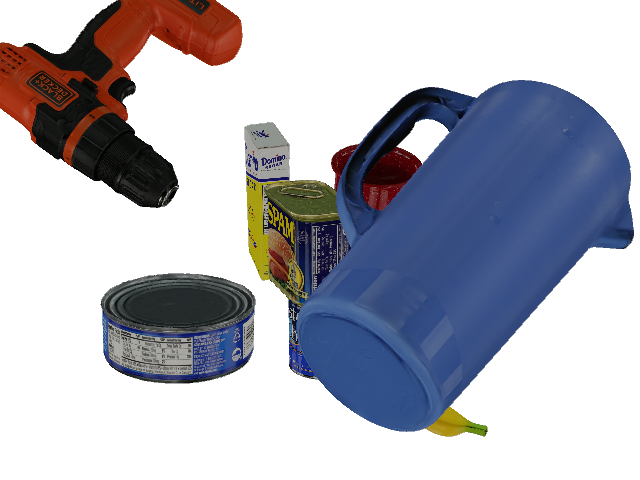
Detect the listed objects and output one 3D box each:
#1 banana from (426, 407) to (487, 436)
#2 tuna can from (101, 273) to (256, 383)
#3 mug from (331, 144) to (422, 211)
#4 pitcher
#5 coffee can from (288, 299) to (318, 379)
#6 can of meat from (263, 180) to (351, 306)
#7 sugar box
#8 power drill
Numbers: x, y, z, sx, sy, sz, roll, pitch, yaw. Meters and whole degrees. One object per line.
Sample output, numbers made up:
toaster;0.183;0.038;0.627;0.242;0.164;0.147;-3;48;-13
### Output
banana;0.128;0.180;1.259;0.069;0.037;0.198;9;21;-19
tuna can;-0.079;0.048;0.600;0.086;0.034;0.086;2;18;-1
mug;0.066;-0.045;1.099;0.117;0.081;0.093;-10;35;-19
pitcher;0.086;0.002;0.712;0.149;0.145;0.242;5;40;45
coffee can;0.005;0.111;1.508;0.103;0.140;0.103;0;19;0
can of meat;-0.010;0.002;0.907;0.057;0.084;0.102;-7;20;-20
sugar box;-0.066;-0.049;1.328;0.048;0.176;0.093;-9;25;-12
power drill;-0.145;-0.127;0.835;0.184;0.187;0.057;36;-35;8
